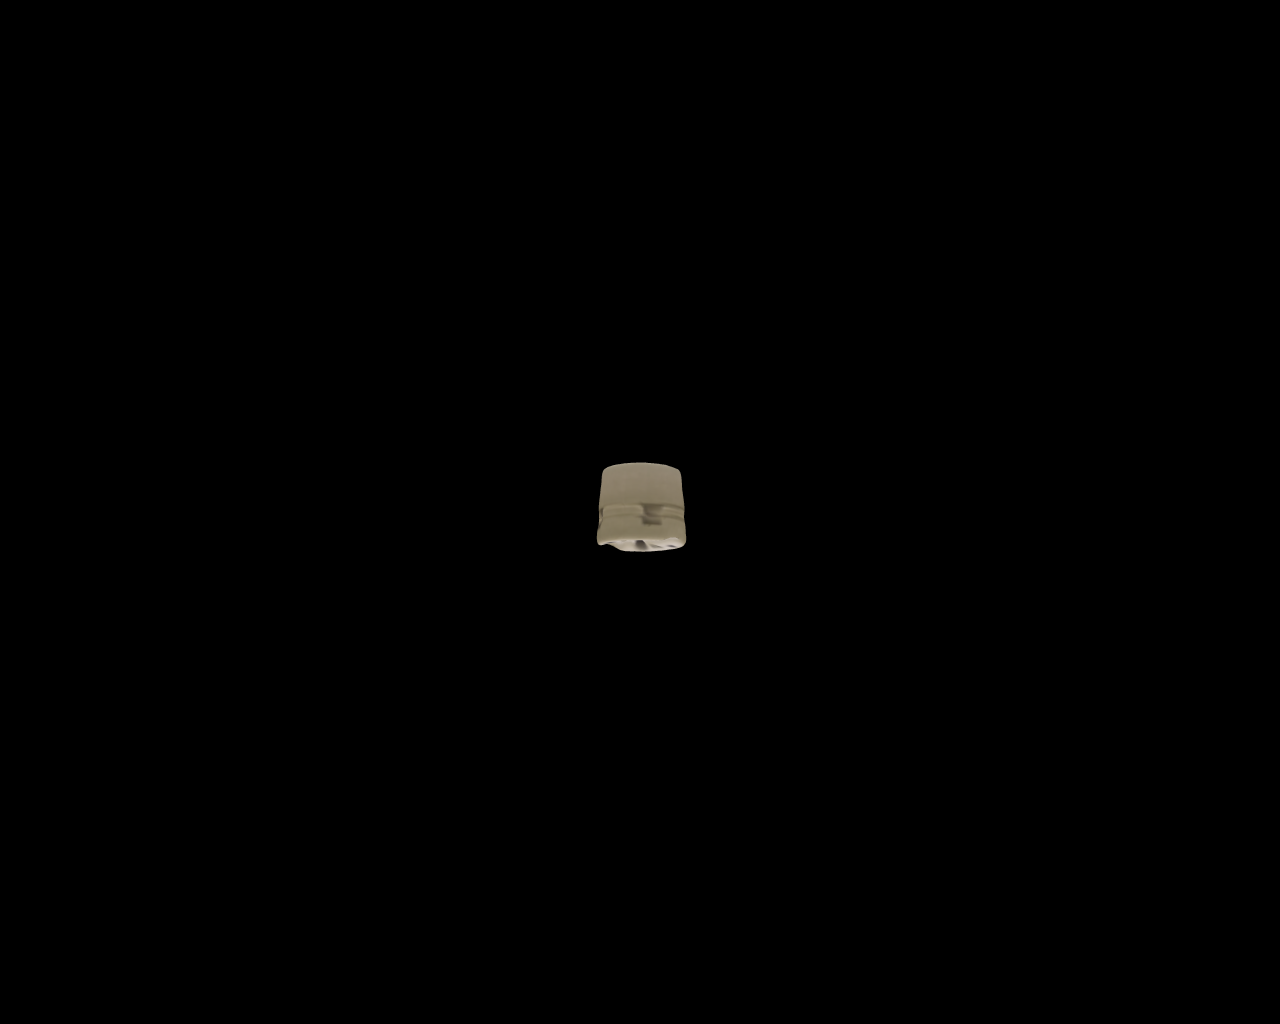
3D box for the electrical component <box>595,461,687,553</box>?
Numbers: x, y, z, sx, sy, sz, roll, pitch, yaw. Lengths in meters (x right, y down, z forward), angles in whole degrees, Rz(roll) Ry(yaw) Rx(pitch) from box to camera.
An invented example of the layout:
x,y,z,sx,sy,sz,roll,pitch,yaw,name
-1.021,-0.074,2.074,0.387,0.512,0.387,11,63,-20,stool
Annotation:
x,y,z,sx,sy,sz,roll,pitch,yaw,name
0.001,-0.003,0.650,0.055,0.047,0.055,0,-11,0,electrical component
